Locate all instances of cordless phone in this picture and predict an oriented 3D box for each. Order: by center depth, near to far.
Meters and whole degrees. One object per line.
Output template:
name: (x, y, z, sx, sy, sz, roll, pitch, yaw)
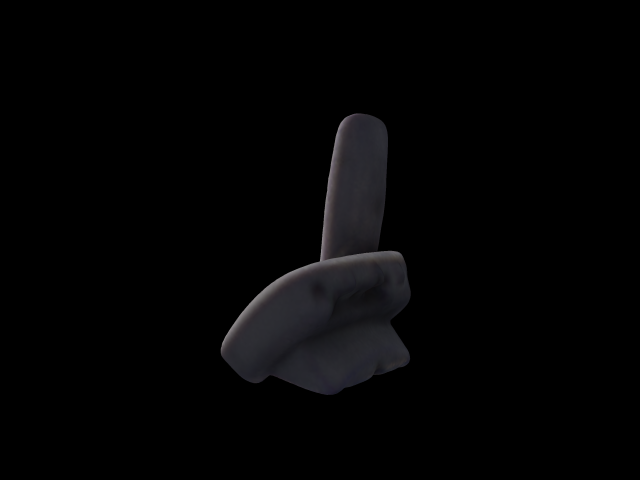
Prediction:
cordless phone: (0.004, 0.001, 0.400, 0.093, 0.185, 0.148, 2, 4, 31)
